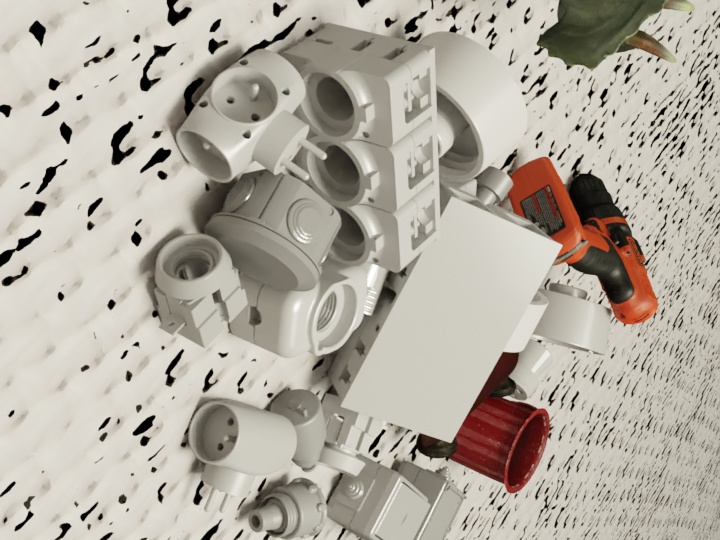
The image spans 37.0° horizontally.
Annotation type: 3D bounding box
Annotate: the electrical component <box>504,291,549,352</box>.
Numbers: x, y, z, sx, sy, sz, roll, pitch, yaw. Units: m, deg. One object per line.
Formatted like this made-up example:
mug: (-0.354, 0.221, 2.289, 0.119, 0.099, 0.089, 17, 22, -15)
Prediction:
electrical component: (0.108, 0.037, 0.966, 0.108, 0.108, 0.060, -2, 115, -57)

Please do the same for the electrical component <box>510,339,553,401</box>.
electrical component: (0.179, 0.109, 1.175, 0.055, 0.045, 0.045, -53, 145, -24)

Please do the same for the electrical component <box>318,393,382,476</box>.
electrical component: (-0.013, 0.138, 0.893, 0.066, 0.048, 0.055, 41, 65, -57)

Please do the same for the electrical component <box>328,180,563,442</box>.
electrical component: (0.063, 0.032, 0.863, 0.105, 0.060, 0.186, 22, 105, -24)

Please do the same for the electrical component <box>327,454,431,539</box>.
electrical component: (0.016, 0.210, 0.964, 0.061, 0.061, 0.096, -61, 148, -14)

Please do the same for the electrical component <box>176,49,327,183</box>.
electrical component: (-0.058, -0.085, 0.661, 0.077, 0.079, 0.044, -52, 174, -26)

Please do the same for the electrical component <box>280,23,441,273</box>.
electrical component: (0.000, -0.081, 0.741, 0.062, 0.089, 0.150, -41, 139, -39)

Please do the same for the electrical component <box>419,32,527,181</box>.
electrical component: (0.064, -0.117, 0.808, 0.060, 0.108, 0.108, -45, 142, -24)

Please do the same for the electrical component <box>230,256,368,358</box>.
electrical component: (-0.039, 0.024, 0.770, 0.095, 0.059, 0.053, -21, 124, -52)

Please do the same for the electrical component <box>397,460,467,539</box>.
electrical component: (0.055, 0.228, 1.035, 0.096, 0.061, 0.061, -62, 148, -13)

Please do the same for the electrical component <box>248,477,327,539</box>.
electrical component: (-0.060, 0.193, 0.853, 0.062, 0.048, 0.048, -3, 110, -49)

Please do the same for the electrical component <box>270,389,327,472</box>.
electrical component: (-0.046, 0.128, 0.840, 0.040, 0.040, 0.078, -44, 141, -35)

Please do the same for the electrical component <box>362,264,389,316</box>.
electrical component: (0.000, 0.000, 0.833, 0.043, 0.043, 0.081, 25, 86, -59)

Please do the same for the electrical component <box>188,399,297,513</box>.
electrical component: (-0.090, 0.137, 0.772, 0.077, 0.043, 0.079, 27, 85, -59)

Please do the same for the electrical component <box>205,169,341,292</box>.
electrical component: (-0.056, -0.025, 0.698, 0.051, 0.080, 0.080, -63, 149, -21)

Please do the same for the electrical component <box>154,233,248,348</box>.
electrical component: (-0.102, 0.010, 0.679, 0.066, 0.048, 0.055, -48, 151, -31)

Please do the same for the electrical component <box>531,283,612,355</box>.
electrical component: (0.214, 0.047, 1.139, 0.108, 0.108, 0.060, 21, 83, -59)

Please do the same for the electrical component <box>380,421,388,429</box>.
electrical component: (0.031, 0.101, 0.944, 0.040, 0.040, 0.078, 17, 93, -59)

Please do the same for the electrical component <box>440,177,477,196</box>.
electrical component: (0.056, -0.032, 0.899, 0.076, 0.047, 0.083, -31, 131, -46)
